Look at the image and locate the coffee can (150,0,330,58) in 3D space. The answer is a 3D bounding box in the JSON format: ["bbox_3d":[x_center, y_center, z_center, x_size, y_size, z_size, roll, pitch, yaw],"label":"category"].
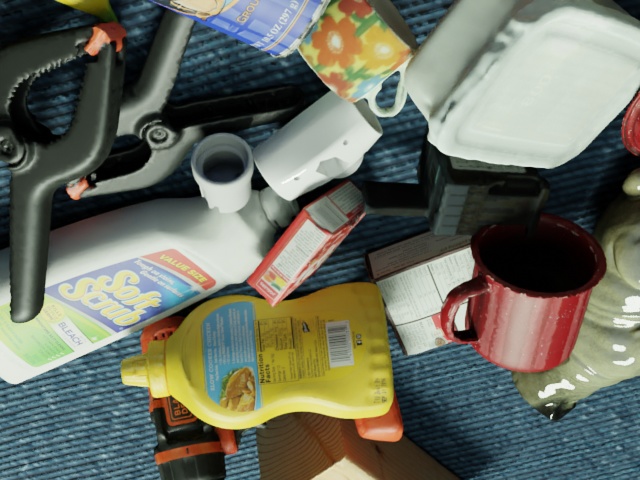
[{"bbox_3d":[-0.065,-0.175,0.591,0.140,0.103,0.103,21,124,-22],"label":"coffee can"}]

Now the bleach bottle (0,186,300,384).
[{"bbox_3d":[-0.136,0.015,0.765,0.251,0.068,0.102,-24,129,9],"label":"bleach bottle"}]

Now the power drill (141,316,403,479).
[{"bbox_3d":[-0.035,0.135,0.815,0.187,0.184,0.057,-11,167,-7],"label":"power drill"}]

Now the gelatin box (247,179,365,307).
[{"bbox_3d":[-0.005,0.001,0.753,0.030,0.089,0.073,42,117,5],"label":"gelatin box"}]

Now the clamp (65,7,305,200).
[{"bbox_3d":[-0.108,-0.088,0.696,0.171,0.039,0.120,-28,129,11],"label":"clamp"}]

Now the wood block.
[{"bbox_3d":[0.047,0.224,0.937,0.090,0.091,0.206,-36,124,19],"label":"wood block"}]

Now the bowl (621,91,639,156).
[{"bbox_3d":[0.286,-0.082,0.704,0.162,0.055,0.162,-14,152,-8],"label":"bowl"}]

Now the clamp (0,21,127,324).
[{"bbox_3d":[-0.201,-0.066,0.680,0.164,0.036,0.210,38,113,-2],"label":"clamp"}]

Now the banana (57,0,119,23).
[{"bbox_3d":[-0.210,-0.162,0.626,0.197,0.037,0.070,10,127,-15],"label":"banana"}]

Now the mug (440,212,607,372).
[{"bbox_3d":[0.137,0.042,0.750,0.117,0.093,0.081,-17,134,-23],"label":"mug"}]

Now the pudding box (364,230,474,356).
[{"bbox_3d":[0.101,0.033,0.823,0.113,0.039,0.090,-21,125,6],"label":"pudding box"}]

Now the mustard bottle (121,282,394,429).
[{"bbox_3d":[-0.047,0.086,0.769,0.191,0.096,0.058,-5,162,-3],"label":"mustard bottle"}]
